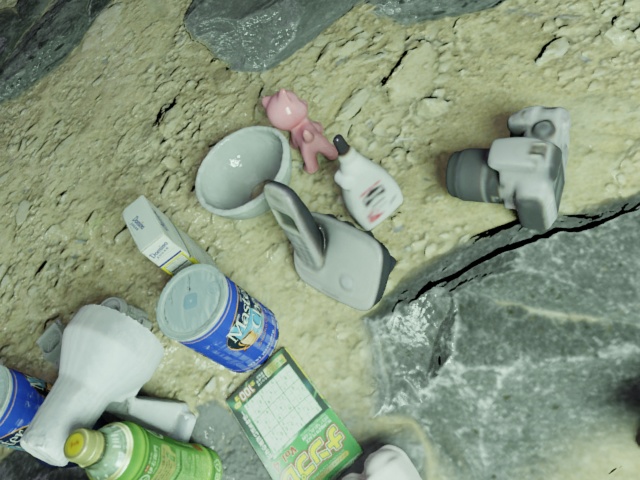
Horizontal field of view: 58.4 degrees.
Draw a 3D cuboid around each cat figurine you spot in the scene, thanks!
[{"bbox_3d":[-0.037,-0.183,0.895,0.067,0.118,0.127,-36,52,4],"label":"cat figurine"}]

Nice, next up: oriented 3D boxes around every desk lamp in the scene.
[{"bbox_3d":[-0.252,0.209,0.711,0.117,0.214,0.203,0,62,27],"label":"desk lamp"}]

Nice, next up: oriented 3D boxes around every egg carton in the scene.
[{"bbox_3d":[0.078,0.295,0.583,0.107,0.070,0.150,-40,52,0],"label":"egg carton"}]

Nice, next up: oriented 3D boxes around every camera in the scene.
[{"bbox_3d":[0.233,-0.099,0.717,0.136,0.101,0.143,7,65,30],"label":"camera"}]

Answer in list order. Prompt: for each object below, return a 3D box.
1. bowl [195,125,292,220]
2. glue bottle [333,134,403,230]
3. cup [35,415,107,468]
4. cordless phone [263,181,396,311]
[{"bbox_3d":[-0.108,-0.094,0.906,0.167,0.075,0.167,-13,57,20],"label":"bowl"},{"bbox_3d":[0.053,-0.082,0.753,0.078,0.174,0.037,-44,52,-2],"label":"glue bottle"},{"bbox_3d":[-0.314,0.272,0.781,0.117,0.095,0.092,6,65,30],"label":"cup"},{"bbox_3d":[0.007,0.003,0.719,0.147,0.186,0.094,22,74,35],"label":"cordless phone"}]
